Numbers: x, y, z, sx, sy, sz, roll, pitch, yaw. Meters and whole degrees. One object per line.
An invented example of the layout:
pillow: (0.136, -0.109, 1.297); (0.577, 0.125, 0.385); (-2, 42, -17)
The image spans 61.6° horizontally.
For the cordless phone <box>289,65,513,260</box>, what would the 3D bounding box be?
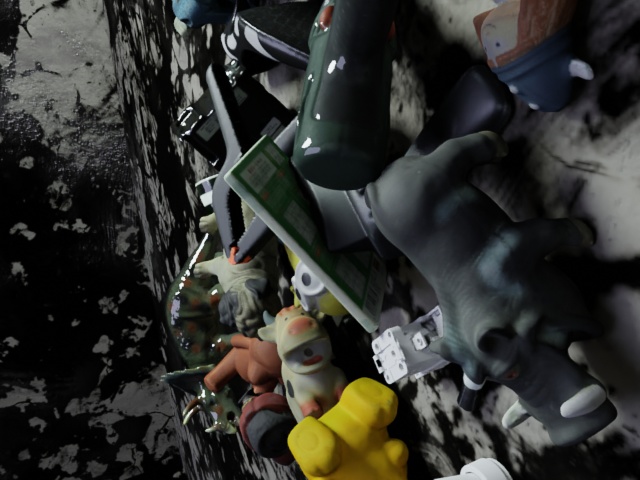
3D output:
cordless phone: (0.060, -0.083, 0.432); (0.184, 0.089, 0.147); (-54, 50, 45)

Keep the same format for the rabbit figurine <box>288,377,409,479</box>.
rabbit figurine: (0.058, 0.255, 0.540); (0.173, 0.122, 0.162); (28, 128, 36)

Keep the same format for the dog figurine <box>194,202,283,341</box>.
dog figurine: (-0.085, 0.025, 0.720); (0.191, 0.121, 0.172); (31, 115, 61)

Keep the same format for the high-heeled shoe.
high-heeled shoe: (-0.050, -0.200, 0.606); (0.249, 0.086, 0.145); (56, 160, 37)

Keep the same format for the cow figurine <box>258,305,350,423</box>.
cow figurine: (-0.011, 0.153, 0.646); (0.127, 0.085, 0.194); (57, 163, 36)

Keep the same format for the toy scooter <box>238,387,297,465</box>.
toy scooter: (-0.055, 0.258, 0.759); (0.183, 0.075, 0.135); (45, 177, -36)

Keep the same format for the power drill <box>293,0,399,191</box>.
power drill: (0.027, -0.163, 0.335); (0.207, 0.086, 0.232); (118, 162, -66)

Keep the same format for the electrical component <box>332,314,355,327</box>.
electrical component: (0.023, 0.070, 0.632); (0.063, 0.021, 0.094); (62, 152, 29)

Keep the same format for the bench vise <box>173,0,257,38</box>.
bench vise: (-0.173, -0.333, 0.629); (0.224, 0.240, 0.128); (-17, 81, 50)

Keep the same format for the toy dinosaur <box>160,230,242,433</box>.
toy dinosaur: (-0.216, 0.142, 0.988); (0.131, 0.192, 0.404); (-13, 91, 64)

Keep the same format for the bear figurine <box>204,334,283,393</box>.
bear figurine: (-0.092, 0.200, 0.832); (0.120, 0.132, 0.196); (38, 159, -6)

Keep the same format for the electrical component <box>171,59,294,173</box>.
electrical component: (-0.093, -0.131, 0.652); (0.134, 0.115, 0.058); (41, -173, -43)

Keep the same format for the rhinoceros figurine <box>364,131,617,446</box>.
rhinoceros figurine: (0.104, 0.026, 0.318); (0.190, 0.112, 0.073); (54, 148, 6)

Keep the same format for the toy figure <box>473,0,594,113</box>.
toy figure: (0.110, -0.146, 0.297); (0.064, 0.058, 0.154); (-39, -60, -71)

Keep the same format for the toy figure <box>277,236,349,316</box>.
toy figure: (0.000, -0.004, 0.580); (0.082, 0.089, 0.180); (84, 170, -55)
